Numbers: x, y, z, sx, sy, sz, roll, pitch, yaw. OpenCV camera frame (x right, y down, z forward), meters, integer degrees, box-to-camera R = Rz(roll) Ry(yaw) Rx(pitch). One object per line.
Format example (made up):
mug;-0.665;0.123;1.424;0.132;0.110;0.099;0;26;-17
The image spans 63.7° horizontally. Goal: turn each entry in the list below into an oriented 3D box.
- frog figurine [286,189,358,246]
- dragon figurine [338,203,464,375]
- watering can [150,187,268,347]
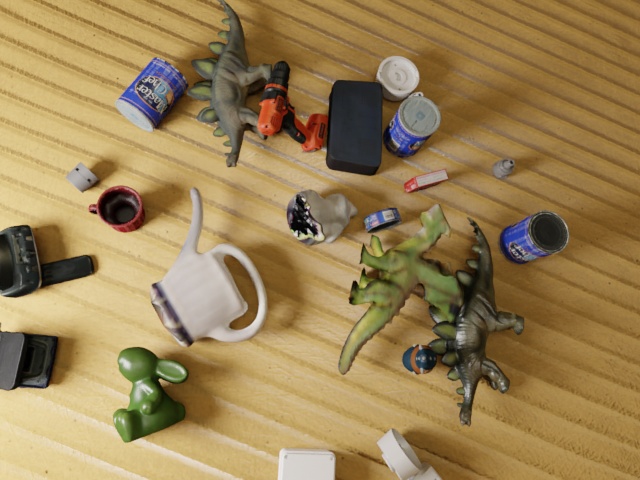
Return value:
frog figurine;0.004;-0.061;1.203;0.138;0.120;0.161;48;38;13
dragon figurine;0.195;0.113;1.134;0.243;0.121;0.414;11;79;10
watering can;-0.260;0.075;1.103;0.226;0.103;0.349;-31;83;-15
